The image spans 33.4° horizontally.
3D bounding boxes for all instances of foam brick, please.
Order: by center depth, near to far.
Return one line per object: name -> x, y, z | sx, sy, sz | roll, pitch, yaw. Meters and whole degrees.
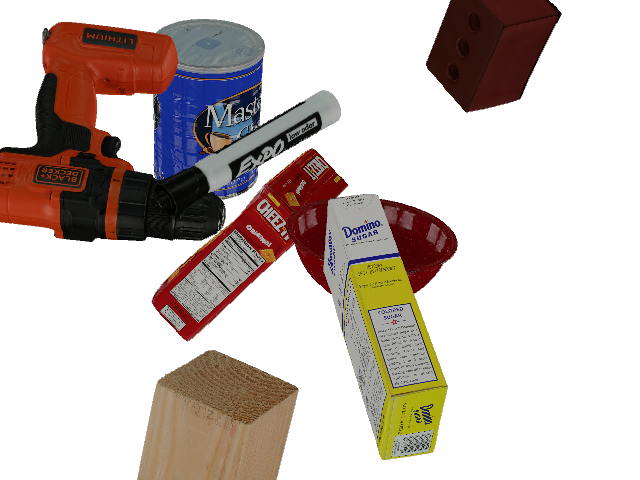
foam brick -> 0.114, -0.134, 0.715 | 0.051, 0.053, 0.078 | -19, -32, -29

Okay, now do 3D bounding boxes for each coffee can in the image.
coffee can -> -0.107, -0.124, 1.008 | 0.103, 0.140, 0.103 | 4, 35, -3

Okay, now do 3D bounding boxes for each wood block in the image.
wood block -> -0.097, 0.210, 0.897 | 0.090, 0.206, 0.090 | 21, 21, 20

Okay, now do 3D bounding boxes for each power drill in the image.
power drill -> -0.157, -0.081, 0.807 | 0.184, 0.187, 0.057 | 8, -40, -5

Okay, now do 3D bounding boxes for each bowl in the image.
bowl -> 0.046, 0.015, 1.006 | 0.162, 0.055, 0.162 | 4, 25, -2

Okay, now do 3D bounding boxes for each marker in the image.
marker -> -0.038, -0.046, 0.554 | 0.120, 0.020, 0.020 | -33, 19, -31

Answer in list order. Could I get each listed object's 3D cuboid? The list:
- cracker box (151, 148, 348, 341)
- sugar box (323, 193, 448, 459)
cracker box -> -0.082, 0.001, 1.231 | 0.214, 0.072, 0.164 | -43, 4, 26
sugar box -> 0.043, 0.060, 0.775 | 0.048, 0.176, 0.093 | -7, -38, -8
